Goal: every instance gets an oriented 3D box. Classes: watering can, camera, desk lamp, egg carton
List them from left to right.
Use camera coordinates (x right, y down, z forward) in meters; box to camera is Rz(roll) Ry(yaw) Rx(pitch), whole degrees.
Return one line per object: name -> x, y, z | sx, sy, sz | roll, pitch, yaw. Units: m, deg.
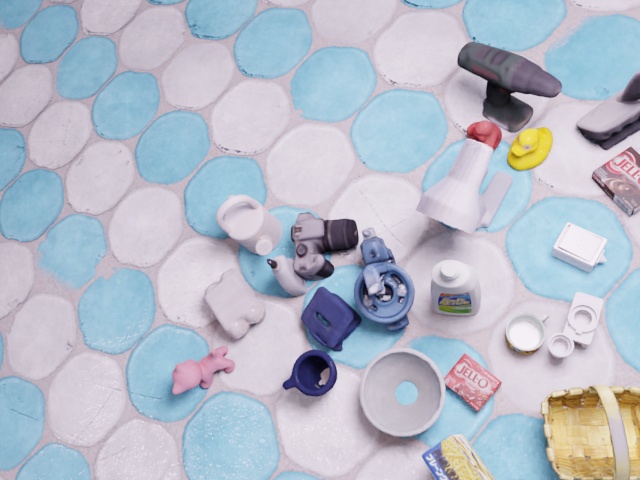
egg carton -> -0.193, 0.143, 1.291 | 0.107, 0.069, 0.150 | -41, 65, 2
watering can -> -0.157, -0.039, 1.271 | 0.172, 0.194, 0.101 | 28, 83, 24
camera -> 0.012, 0.004, 1.253 | 0.136, 0.101, 0.143 | -7, 70, 16
desk lamp -> 0.288, -0.095, 1.132 | 0.117, 0.214, 0.203 | 26, 82, 24

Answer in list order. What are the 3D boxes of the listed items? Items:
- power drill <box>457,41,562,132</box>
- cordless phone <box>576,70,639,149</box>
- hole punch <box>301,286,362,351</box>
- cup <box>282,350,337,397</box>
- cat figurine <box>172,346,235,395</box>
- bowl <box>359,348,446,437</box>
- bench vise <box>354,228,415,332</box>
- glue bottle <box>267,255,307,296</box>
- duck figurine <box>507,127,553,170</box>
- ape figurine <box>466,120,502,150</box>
power drill -> 0.388, -0.311, 1.173 | 0.229, 0.209, 0.075 | 39, 87, 25
cordless phone -> 0.584, -0.272, 1.108 | 0.147, 0.185, 0.094 | -37, 65, 4
hole punch -> 0.019, 0.167, 1.202 | 0.108, 0.091, 0.101 | 40, 88, 25
cup -> -0.012, 0.282, 1.172 | 0.117, 0.095, 0.091 | -27, 66, 8
cat figurine -> -0.264, 0.280, 1.243 | 0.128, 0.118, 0.067 | -38, 65, 3
bowl -> 0.165, 0.298, 1.119 | 0.167, 0.075, 0.167 | -6, 71, 17
bench vise -> 0.103, 0.071, 1.134 | 0.121, 0.220, 0.207 | -35, 65, 5
glue bottle -> -0.076, 0.067, 1.221 | 0.037, 0.173, 0.078 | -18, 68, 12
duck figurine -> 0.436, -0.202, 1.189 | 0.104, 0.086, 0.077 | -40, 65, 2
ape figurine -> 0.350, -0.227, 1.222 | 0.076, 0.092, 0.078 | -18, 68, 12
